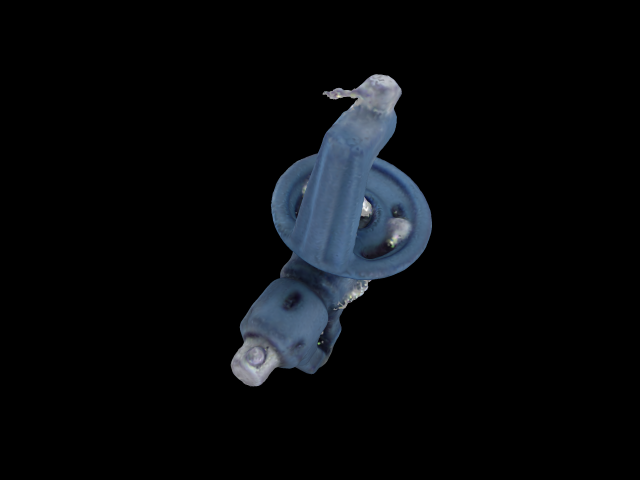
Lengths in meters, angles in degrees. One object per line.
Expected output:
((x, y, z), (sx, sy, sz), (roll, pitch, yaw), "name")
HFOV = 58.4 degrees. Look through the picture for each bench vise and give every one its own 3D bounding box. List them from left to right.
((0.015, 0.004, 0.399), (0.121, 0.220, 0.207), (13, 68, 6), "bench vise")
